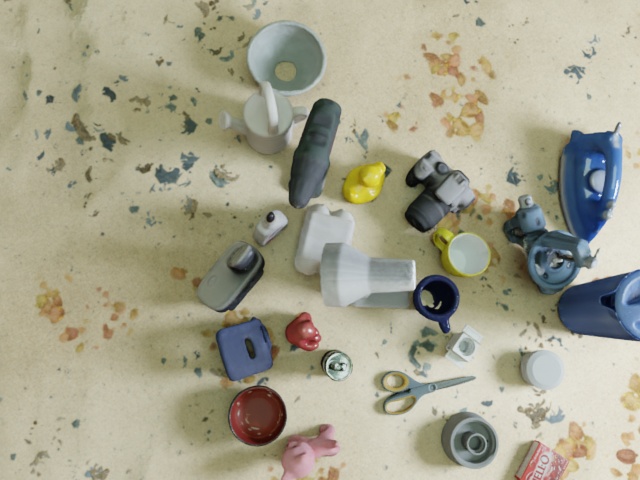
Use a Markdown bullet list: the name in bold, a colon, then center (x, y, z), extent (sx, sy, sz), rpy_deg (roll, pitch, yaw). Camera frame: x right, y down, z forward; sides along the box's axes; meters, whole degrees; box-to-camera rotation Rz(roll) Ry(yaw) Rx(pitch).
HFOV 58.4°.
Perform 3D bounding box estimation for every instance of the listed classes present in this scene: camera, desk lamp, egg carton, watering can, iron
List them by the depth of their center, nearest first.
- **desk lamp**: center (0.093, 0.072, 1.097), extent (0.203, 0.213, 0.118), rpy_deg (2, 81, -5)
- **watering can**: center (-0.109, -0.242, 1.135), extent (0.173, 0.194, 0.101), rpy_deg (-32, 85, -9)
- **egg carton**: center (0.011, 0.004, 1.173), extent (0.107, 0.069, 0.150), rpy_deg (13, 81, -3)
- **camera**: center (0.233, -0.094, 1.191), extent (0.143, 0.100, 0.137), rpy_deg (45, 81, 3)
- **iron**: center (0.589, -0.116, 1.205), extent (0.118, 0.141, 0.258), rpy_deg (6, 81, -4)

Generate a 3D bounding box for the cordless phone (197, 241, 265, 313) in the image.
- **cordless phone**: center (-0.172, 0.066, 1.089), extent (0.094, 0.185, 0.148), rpy_deg (35, 80, 1)

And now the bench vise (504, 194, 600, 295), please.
- **bench vise**: center (0.449, 0.010, 1.135), extent (0.121, 0.219, 0.207), rpy_deg (-41, 87, -9)

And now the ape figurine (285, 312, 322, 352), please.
- **ape figurine**: center (-0.030, 0.181, 1.132), extent (0.076, 0.092, 0.078), rpy_deg (5, 81, -4)

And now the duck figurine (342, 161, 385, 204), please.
- **duck figurine**: center (0.095, -0.124, 1.191), extent (0.104, 0.086, 0.077), rpy_deg (-41, 87, -9)

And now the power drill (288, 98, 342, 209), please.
- **power drill**: center (-0.016, -0.151, 1.123), extent (0.075, 0.208, 0.230), rpy_deg (16, 81, -2)

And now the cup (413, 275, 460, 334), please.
- **cup**: center (0.230, 0.132, 1.161), extent (0.092, 0.095, 0.118), rpy_deg (-17, 83, -7)

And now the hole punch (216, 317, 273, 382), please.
- **hole punch**: center (-0.145, 0.211, 1.118), extent (0.101, 0.091, 0.109), rpy_deg (-18, 83, -7)

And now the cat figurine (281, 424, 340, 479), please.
- **cat figurine**: center (-0.021, 0.406, 1.087), extent (0.128, 0.117, 0.067), rpy_deg (-20, 84, -7)

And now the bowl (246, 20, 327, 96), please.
- **bowl**: center (-0.071, -0.374, 1.219), extent (0.167, 0.074, 0.167), rpy_deg (1, 82, -5)

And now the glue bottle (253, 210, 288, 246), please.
- **glue bottle**: center (-0.097, -0.031, 1.116), extent (0.037, 0.173, 0.078), rpy_deg (45, 81, 3)
